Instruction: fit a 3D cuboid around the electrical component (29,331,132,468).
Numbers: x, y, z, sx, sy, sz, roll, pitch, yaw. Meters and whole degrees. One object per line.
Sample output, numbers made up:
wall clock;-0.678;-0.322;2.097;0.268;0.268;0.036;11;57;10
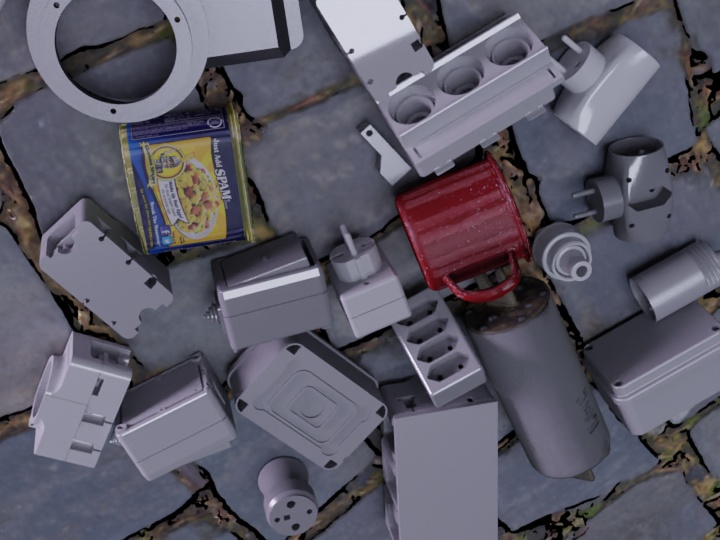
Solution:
electrical component;-0.220;0.100;0.836;0.056;0.050;0.089;19;108;-21

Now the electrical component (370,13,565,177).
electrical component;0.081;-0.126;0.797;0.121;0.078;0.063;-31;145;1

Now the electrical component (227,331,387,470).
electrical component;-0.044;0.098;0.876;0.113;0.057;0.078;38;100;-26

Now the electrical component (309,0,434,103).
electrical component;0.005;-0.173;0.765;0.050;0.055;0.089;-34;117;2

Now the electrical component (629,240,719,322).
electrical component;0.278;0.006;0.923;0.081;0.043;0.043;-29;118;0

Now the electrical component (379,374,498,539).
electrical component;0.068;0.168;0.933;0.089;0.061;0.150;-8;116;-10

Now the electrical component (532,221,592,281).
electrical component;0.168;-0.011;0.876;0.043;0.062;0.043;-5;115;-12

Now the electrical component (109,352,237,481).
electrical component;-0.152;0.122;0.857;0.096;0.061;0.061;-27;118;-1

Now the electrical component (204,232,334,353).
electrical component;-0.075;0.016;0.828;0.096;0.061;0.061;-14;117;-7

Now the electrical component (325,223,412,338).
electrical component;0.000;0.000;0.837;0.047;0.065;0.076;-23;117;-3

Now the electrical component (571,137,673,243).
electrical component;0.210;-0.061;0.875;0.079;0.043;0.077;-14;117;-7

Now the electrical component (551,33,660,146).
electrical component;0.176;-0.149;0.826;0.079;0.044;0.077;33;102;-24

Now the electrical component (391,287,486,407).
electrical component;0.065;0.068;0.886;0.047;0.083;0.075;-29;156;0

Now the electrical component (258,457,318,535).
electrical component;-0.061;0.193;0.916;0.045;0.055;0.045;-5;115;-12

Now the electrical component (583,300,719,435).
electrical component;0.260;0.079;0.932;0.113;0.078;0.057;-30;120;0

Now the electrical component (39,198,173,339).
electrical component;-0.187;-0.003;0.794;0.050;0.055;0.089;-42;117;7

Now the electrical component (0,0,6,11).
electrical component;-0.258;-0.175;0.704;0.045;0.045;0.055;23;106;-22
